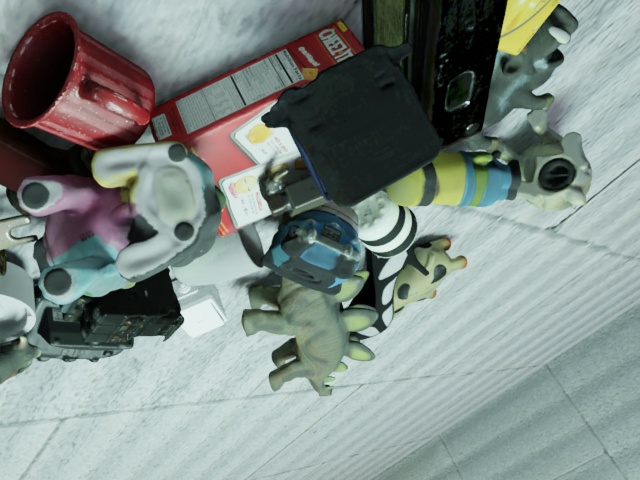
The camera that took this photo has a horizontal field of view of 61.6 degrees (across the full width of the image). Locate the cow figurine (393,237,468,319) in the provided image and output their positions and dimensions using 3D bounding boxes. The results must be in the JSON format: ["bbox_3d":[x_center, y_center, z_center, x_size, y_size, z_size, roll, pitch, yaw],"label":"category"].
[{"bbox_3d":[0.163,0.082,0.988,0.127,0.085,0.195,-5,145,-40],"label":"cow figurine"}]

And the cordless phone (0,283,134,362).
[{"bbox_3d":[-0.345,0.131,0.713,0.184,0.089,0.146,-33,150,31],"label":"cordless phone"}]

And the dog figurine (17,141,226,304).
[{"bbox_3d":[-0.186,-0.007,0.514,0.191,0.108,0.219,-21,179,-12],"label":"dog figurine"}]

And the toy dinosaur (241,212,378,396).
[{"bbox_3d":[-0.015,0.102,0.824,0.199,0.105,0.470,-11,130,4],"label":"toy dinosaur"}]

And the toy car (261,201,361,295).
[{"bbox_3d":[-0.001,-0.002,0.650,0.109,0.103,0.161,23,159,-6],"label":"toy car"}]

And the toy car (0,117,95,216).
[{"bbox_3d":[-0.279,-0.082,0.455,0.089,0.053,0.202,-23,154,15],"label":"toy car"}]

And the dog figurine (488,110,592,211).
[{"bbox_3d":[0.360,-0.084,0.815,0.121,0.172,0.190,-31,143,27],"label":"dog figurine"}]

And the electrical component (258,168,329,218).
[{"bbox_3d":[-0.011,-0.059,0.561,0.102,0.045,0.078,-24,178,-3],"label":"electrical component"}]

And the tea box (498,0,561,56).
[{"bbox_3d":[0.198,-0.272,0.510,0.098,0.068,0.169,-2,142,-35],"label":"tea box"}]

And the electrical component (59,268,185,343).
[{"bbox_3d":[-0.239,0.060,0.633,0.134,0.115,0.058,11,130,-47],"label":"electrical component"}]

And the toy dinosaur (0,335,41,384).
[{"bbox_3d":[-0.501,0.137,0.505,0.405,0.131,0.192,11,127,-19],"label":"toy dinosaur"}]

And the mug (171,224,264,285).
[{"bbox_3d":[-0.132,0.019,0.696,0.107,0.081,0.109,-19,157,9],"label":"mug"}]

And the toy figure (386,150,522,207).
[{"bbox_3d":[0.178,-0.083,0.721,0.180,0.082,0.089,4,-171,-1],"label":"toy figure"}]

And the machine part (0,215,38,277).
[{"bbox_3d":[-0.395,0.022,0.498,0.243,0.079,0.079,-17,147,-18],"label":"machine part"}]

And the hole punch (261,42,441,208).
[{"bbox_3d":[0.032,-0.100,0.488,0.142,0.115,0.092,-28,-174,0],"label":"hole punch"}]

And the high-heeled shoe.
[{"bbox_3d":[0.069,0.077,0.899,0.145,0.086,0.248,36,113,-25],"label":"high-heeled shoe"}]

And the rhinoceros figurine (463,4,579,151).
[{"bbox_3d":[0.223,-0.195,0.648,0.112,0.073,0.190,19,129,-37],"label":"rhinoceros figurine"}]

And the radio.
[{"bbox_3d":[0.098,-0.193,0.492,0.073,0.131,0.229,-25,149,-7],"label":"radio"}]
